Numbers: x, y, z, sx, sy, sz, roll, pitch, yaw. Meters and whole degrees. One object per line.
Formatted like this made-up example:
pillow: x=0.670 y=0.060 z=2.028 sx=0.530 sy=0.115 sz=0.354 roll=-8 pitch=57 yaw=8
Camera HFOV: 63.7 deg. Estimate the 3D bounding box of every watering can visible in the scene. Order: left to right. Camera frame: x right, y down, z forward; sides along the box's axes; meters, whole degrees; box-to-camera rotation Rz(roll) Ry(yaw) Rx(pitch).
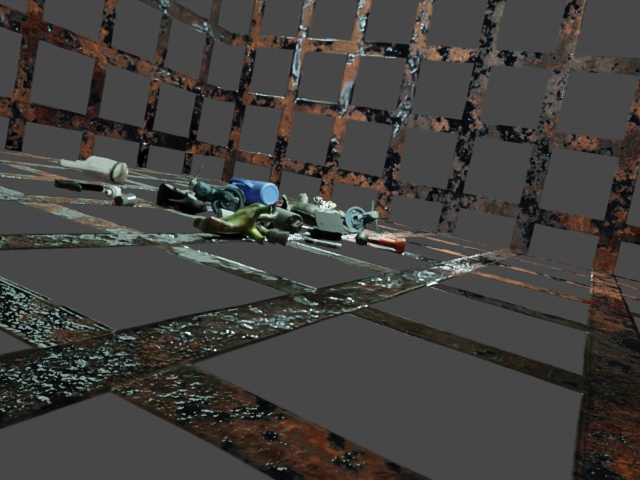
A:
watering can: x=-1.016 y=-0.324 z=2.346 sx=0.224 sy=0.103 sz=0.349 roll=12 pitch=7 yaw=0

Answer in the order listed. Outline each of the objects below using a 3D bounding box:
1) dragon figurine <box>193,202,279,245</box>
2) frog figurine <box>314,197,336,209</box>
dragon figurine: x=-0.260 y=-0.063 z=1.565 sx=0.243 sy=0.122 sz=0.412 roll=4 pitch=6 yaw=0
frog figurine: x=0.008 y=-0.131 z=2.611 sx=0.137 sy=0.125 sz=0.156 roll=3 pitch=-29 yaw=-8
